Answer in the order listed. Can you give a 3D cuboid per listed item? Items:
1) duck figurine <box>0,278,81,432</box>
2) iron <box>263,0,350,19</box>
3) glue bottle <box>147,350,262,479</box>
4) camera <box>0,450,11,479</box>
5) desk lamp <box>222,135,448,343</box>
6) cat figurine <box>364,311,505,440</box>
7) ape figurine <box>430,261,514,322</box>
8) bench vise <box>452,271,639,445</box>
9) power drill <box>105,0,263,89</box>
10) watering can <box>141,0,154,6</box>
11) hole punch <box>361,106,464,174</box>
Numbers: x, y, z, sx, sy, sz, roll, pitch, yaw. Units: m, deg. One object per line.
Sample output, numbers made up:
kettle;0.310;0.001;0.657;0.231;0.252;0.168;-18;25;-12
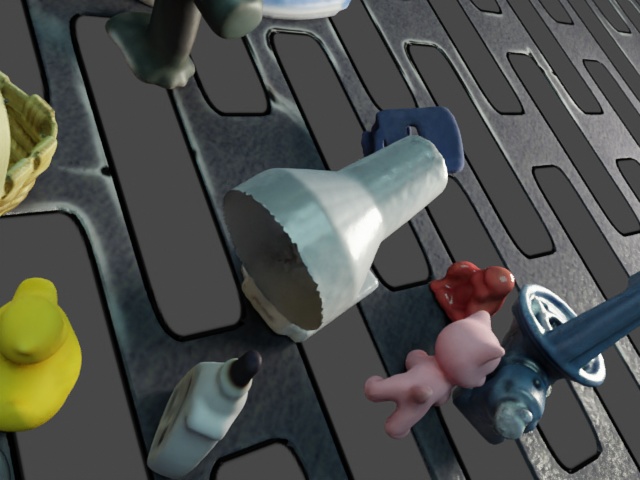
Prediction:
duck figurine;-0.207;0.077;0.404;0.078;0.086;0.104;10;56;-25
iron;-0.030;-0.388;0.770;0.259;0.141;0.118;-28;77;-39
glue bottle;-0.076;0.113;0.400;0.037;0.173;0.078;27;51;-13
camera;-0.253;0.124;0.336;0.143;0.100;0.137;14;55;-23
desk lamp;0.005;0.002;0.492;0.204;0.213;0.118;-30;78;-40
cat figurine;0.121;0.123;0.547;0.128;0.117;0.067;-26;76;-39
ape figurine;0.178;0.057;0.640;0.076;0.092;0.078;26;51;-14
bench vise;0.246;0.114;0.560;0.121;0.219;0.207;33;50;-8
power drill;-0.152;-0.270;0.578;0.076;0.208;0.229;-27;77;-39
watering can;-0.164;-0.364;0.640;0.101;0.193;0.173;38;49;-4
hole punch;0.113;-0.113;0.711;0.101;0.091;0.108;9;57;-26
